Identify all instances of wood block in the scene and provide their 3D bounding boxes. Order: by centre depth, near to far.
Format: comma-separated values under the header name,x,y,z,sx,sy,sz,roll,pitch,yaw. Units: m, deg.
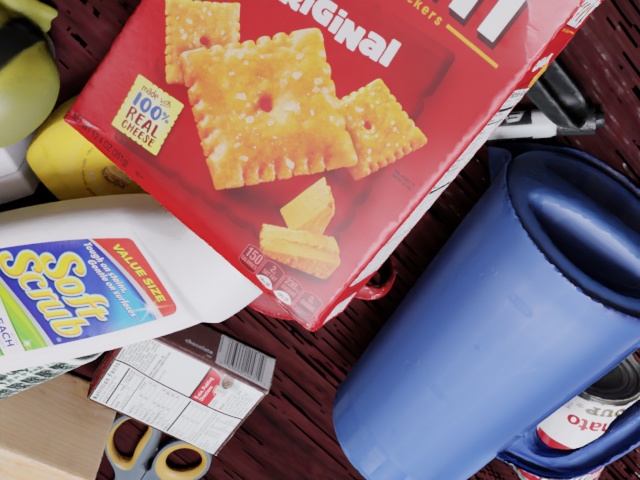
name,x,y,z,sx,sy,sz,roll,pitch,yaw
wood block,-0.268,0.135,0.801,0.206,0.090,0.090,24,128,-12

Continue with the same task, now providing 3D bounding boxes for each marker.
name,x,y,z,sx,sy,sz,roll,pitch,yaw
marker,0.107,-0.068,0.636,0.121,0.020,0.020,-3,128,9

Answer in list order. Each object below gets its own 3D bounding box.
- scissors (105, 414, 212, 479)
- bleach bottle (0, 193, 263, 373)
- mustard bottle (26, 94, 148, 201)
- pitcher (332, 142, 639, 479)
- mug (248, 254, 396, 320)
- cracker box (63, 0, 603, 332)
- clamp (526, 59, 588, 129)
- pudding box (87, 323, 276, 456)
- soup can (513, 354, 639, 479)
name,x,y,z,sx,sy,sz,roll,pitch,yaw
scissors,-0.148,0.211,0.895,0.096,0.016,0.202,14,129,-4
bleach bottle,-0.129,0.013,0.621,0.251,0.068,0.102,-15,102,22
mustard bottle,-0.081,-0.081,0.625,0.096,0.058,0.192,40,122,-20
pitcher,0.113,0.072,0.672,0.145,0.149,0.243,23,131,-15
mug,-0.004,0.001,0.665,0.117,0.081,0.093,30,126,-16
cracker box,0.005,-0.088,0.500,0.164,0.072,0.214,41,109,7
clamp,0.076,-0.137,0.559,0.210,0.036,0.165,18,147,8
pudding box,-0.103,0.103,0.788,0.113,0.039,0.090,29,127,-13
soup can,0.179,0.123,0.749,0.068,0.068,0.102,11,128,-2
